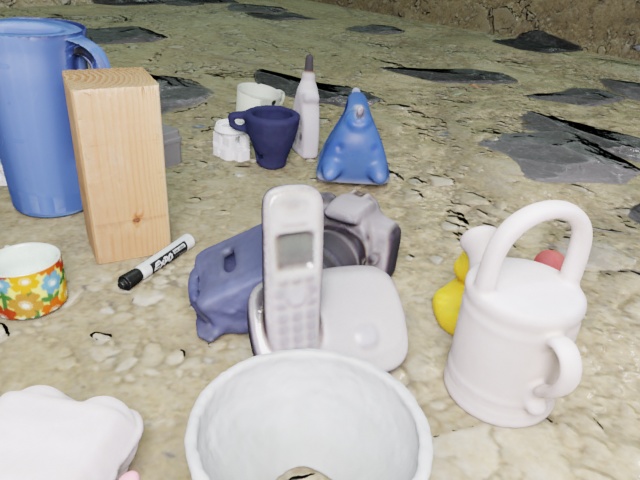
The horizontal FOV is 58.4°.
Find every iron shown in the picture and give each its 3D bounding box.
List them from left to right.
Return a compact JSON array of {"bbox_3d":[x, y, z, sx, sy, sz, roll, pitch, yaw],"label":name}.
[{"bbox_3d":[0.057,-0.185,0.957,0.118,0.141,0.258,3,29,-2],"label":"iron"}]

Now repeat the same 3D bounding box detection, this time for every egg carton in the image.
[{"bbox_3d":[-0.188,0.161,0.371,0.107,0.069,0.150,8,29,6],"label":"egg carton"}]

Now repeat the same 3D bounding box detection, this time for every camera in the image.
[{"bbox_3d":[0.006,0.002,0.653,0.142,0.101,0.137,18,32,23],"label":"camera"}]

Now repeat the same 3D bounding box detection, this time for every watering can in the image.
[{"bbox_3d":[0.167,0.051,0.492,0.101,0.194,0.172,-15,34,-31],"label":"watering can"}]

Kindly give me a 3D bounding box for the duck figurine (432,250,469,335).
[{"bbox_3d":[0.163,0.048,0.609,0.077,0.086,0.105,11,30,12],"label":"duck figurine"}]

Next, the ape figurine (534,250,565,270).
[{"bbox_3d":[0.238,0.052,0.606,0.077,0.092,0.076,19,32,24],"label":"ape figurine"}]

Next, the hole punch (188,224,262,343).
[{"bbox_3d":[-0.084,0.038,0.586,0.101,0.091,0.108,-2,30,-12],"label":"hole punch"}]

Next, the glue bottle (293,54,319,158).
[{"bbox_3d":[-0.023,-0.235,1.003,0.037,0.173,0.078,-7,31,-19],"label":"glue bottle"}]

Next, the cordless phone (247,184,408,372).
[{"bbox_3d":[0.010,0.037,0.503,0.148,0.185,0.094,-9,32,-23],"label":"cordless phone"}]

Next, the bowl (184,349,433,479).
[{"bbox_3d":[-0.008,0.156,0.401,0.167,0.075,0.167,4,29,-2],"label":"bowl"}]

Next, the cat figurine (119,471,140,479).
[{"bbox_3d":[-0.115,0.188,0.283,0.067,0.118,0.128,15,31,19],"label":"cat figurine"}]

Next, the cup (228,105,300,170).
[{"bbox_3d":[-0.094,-0.168,0.952,0.118,0.095,0.091,3,29,-3],"label":"cup"}]
